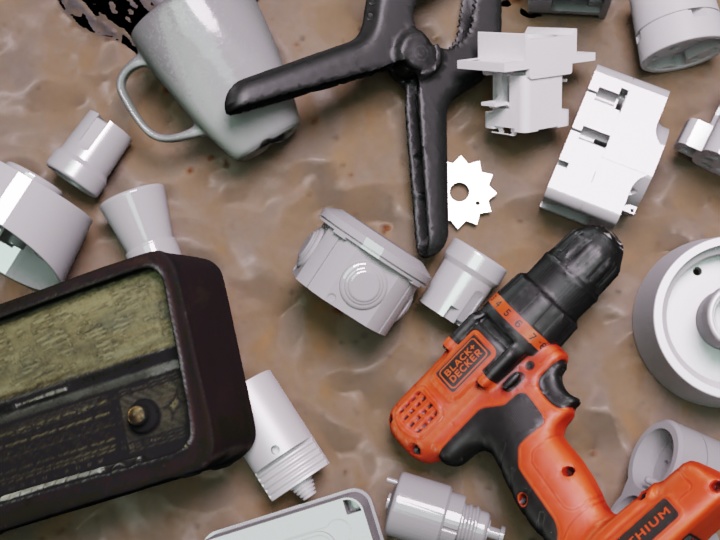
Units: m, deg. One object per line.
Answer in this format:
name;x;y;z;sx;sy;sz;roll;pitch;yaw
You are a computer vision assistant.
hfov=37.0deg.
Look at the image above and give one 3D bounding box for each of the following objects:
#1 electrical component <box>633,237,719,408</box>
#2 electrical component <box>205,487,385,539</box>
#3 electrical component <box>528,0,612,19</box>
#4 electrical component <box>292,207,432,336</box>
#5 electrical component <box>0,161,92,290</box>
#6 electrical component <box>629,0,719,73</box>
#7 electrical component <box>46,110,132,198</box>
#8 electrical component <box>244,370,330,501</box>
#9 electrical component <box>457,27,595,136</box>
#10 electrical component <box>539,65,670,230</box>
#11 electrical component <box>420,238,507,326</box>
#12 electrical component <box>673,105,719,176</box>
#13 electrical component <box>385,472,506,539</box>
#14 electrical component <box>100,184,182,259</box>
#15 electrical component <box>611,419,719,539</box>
electrical component;0.225;0.030;0.654;0.108;0.060;0.108;-1;84;5
electrical component;-0.039;0.187;0.663;0.113;0.057;0.078;-18;82;3
electrical component;0.135;-0.266;0.672;0.060;0.105;0.186;4;84;6
electrical component;0.000;0.000;0.669;0.080;0.080;0.051;34;93;8
electrical component;-0.224;-0.032;0.687;0.099;0.099;0.064;28;80;8
electrical component;0.200;-0.158;0.681;0.055;0.055;0.047;-11;79;4
electrical component;-0.179;-0.077;0.715;0.040;0.040;0.046;32;81;8
electrical component;-0.053;0.109;0.680;0.043;0.043;0.081;-34;82;1
electrical component;0.105;-0.119;0.677;0.081;0.042;0.063;-14;111;-34
electrical component;0.157;-0.073;0.677;0.056;0.050;0.089;22;86;8
electrical component;0.064;0.009;0.682;0.040;0.040;0.046;33;93;8
electrical component;0.245;-0.086;0.667;0.078;0.058;0.057;26;90;7
electrical component;0.051;0.153;0.667;0.078;0.040;0.040;16;85;6
electrical component;-0.138;-0.019;0.704;0.044;0.044;0.065;-21;87;3
electrical component;0.191;0.167;0.647;0.074;0.052;0.138;24;86;-14
